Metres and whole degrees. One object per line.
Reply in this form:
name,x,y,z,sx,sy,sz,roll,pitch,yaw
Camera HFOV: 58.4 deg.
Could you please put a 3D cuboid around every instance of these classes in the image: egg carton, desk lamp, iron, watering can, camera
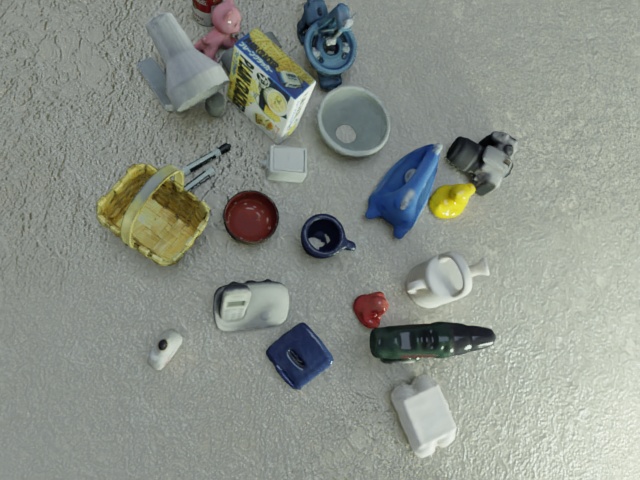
egg carton,0.209,0.354,1.161,0.107,0.069,0.150,-21,82,-17
desk lamp,-0.280,-0.336,1.139,0.118,0.213,0.203,-34,86,-19
iron,0.209,-0.136,1.246,0.119,0.141,0.258,34,71,-3
watering can,0.263,0.074,1.179,0.173,0.194,0.101,-36,86,-19
camera,0.374,-0.198,1.323,0.137,0.100,0.143,30,71,-5

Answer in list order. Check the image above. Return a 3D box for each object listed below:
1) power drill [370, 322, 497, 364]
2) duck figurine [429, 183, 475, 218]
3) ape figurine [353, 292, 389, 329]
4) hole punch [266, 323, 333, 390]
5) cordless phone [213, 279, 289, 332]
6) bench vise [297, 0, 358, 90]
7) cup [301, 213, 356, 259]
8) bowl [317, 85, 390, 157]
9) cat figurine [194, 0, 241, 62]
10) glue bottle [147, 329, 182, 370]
power drill,0.197,0.200,1.123,0.230,0.208,0.075,-1,76,-14
duck figurine,0.302,-0.096,1.288,0.105,0.086,0.077,-26,83,-18
ape figurine,0.112,0.139,1.180,0.076,0.092,0.078,37,71,-2
hole punch,-0.040,0.229,1.120,0.101,0.091,0.108,-38,87,-19
cordless phone,-0.125,0.115,1.078,0.148,0.185,0.094,-7,78,-15
bench vise,0.007,-0.457,1.236,0.122,0.219,0.207,-33,86,-19
cup,0.011,0.004,1.187,0.118,0.095,0.092,18,73,-8
bowl,0.067,-0.253,1.276,0.168,0.074,0.167,3,76,-13
cat figurine,-0.216,-0.457,1.235,0.067,0.117,0.128,39,71,-1
glue bottle,-0.280,0.194,1.027,0.037,0.173,0.078,32,71,-4
